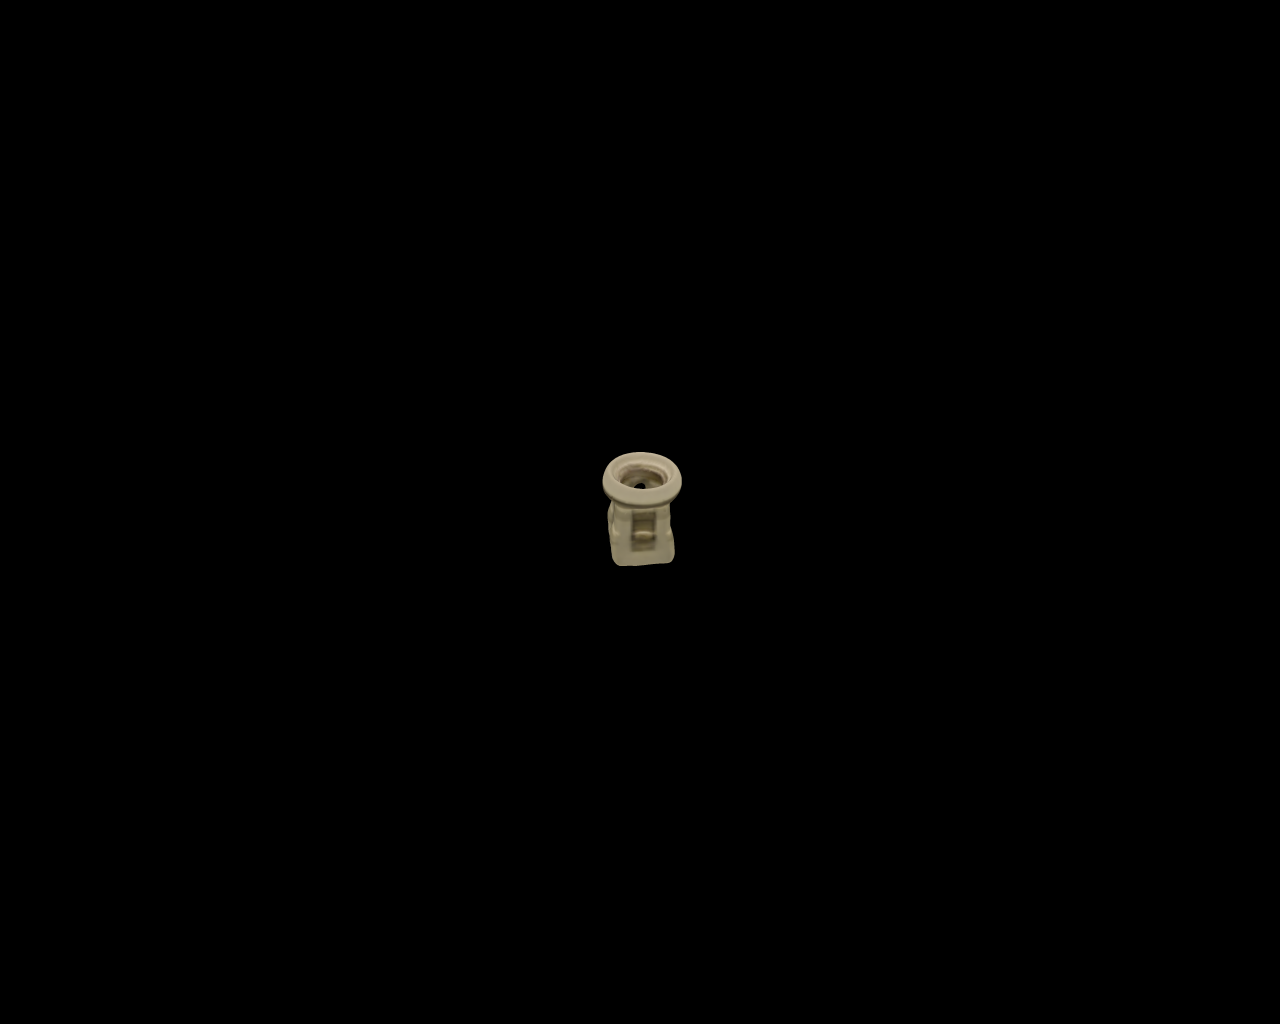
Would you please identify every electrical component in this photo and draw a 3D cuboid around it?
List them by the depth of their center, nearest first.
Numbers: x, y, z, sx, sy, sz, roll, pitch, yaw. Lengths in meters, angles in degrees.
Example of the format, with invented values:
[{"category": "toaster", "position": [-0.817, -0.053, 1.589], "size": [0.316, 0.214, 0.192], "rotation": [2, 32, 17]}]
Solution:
[{"category": "electrical component", "position": [0.001, -0.003, 0.650], "size": [0.048, 0.055, 0.066], "rotation": [-3, 34, -5]}]
